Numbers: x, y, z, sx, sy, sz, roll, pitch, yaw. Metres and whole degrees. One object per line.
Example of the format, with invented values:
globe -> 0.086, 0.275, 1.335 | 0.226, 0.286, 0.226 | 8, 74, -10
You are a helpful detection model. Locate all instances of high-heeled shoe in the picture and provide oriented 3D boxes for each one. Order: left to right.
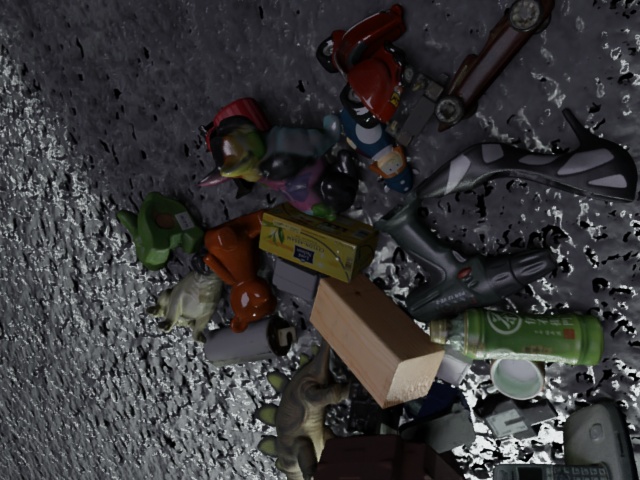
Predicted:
high-heeled shoe -> 0.261, -0.066, 0.690 | 0.249, 0.086, 0.145 | -27, 74, 17

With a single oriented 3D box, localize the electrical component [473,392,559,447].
electrical component -> 0.304, 0.263, 0.824 | 0.119, 0.048, 0.075 | -39, 87, 34

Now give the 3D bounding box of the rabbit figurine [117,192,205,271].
rabbit figurine -> -0.329, -0.005, 1.050 | 0.159, 0.121, 0.170 | 52, 139, 8

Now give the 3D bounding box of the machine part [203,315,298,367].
machine part -> -0.141, 0.196, 1.036 | 0.243, 0.079, 0.079 | -18, 98, 34

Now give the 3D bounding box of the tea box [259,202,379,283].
tea box -> -0.002, -0.003, 0.871 | 0.170, 0.098, 0.068 | 20, 116, 24

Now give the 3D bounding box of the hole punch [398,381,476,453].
hole punch -> 0.185, 0.281, 0.869 | 0.116, 0.092, 0.142 | -17, 126, 8

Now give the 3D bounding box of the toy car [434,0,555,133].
toy car -> 0.211, -0.222, 0.675 | 0.053, 0.089, 0.202 | 43, 124, 7

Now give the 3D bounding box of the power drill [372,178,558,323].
power drill -> 0.192, 0.011, 0.785 | 0.207, 0.086, 0.232 | 48, 127, -3

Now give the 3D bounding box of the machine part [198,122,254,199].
machine part -> -0.161, -0.140, 0.932 | 0.039, 0.084, 0.138 | -27, 103, 9

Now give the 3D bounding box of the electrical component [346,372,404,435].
electrical component -> 0.096, 0.266, 0.893 | 0.058, 0.134, 0.114 | -3, 149, 28

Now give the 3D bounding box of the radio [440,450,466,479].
radio -> 0.136, 0.428, 0.968 | 0.230, 0.073, 0.131 | -21, 95, 32

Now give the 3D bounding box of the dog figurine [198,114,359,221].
dog figurine -> -0.063, -0.098, 0.793 | 0.109, 0.219, 0.191 | -6, 105, 53

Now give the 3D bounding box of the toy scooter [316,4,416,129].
toy scooter -> 0.076, -0.247, 0.736 | 0.135, 0.075, 0.184 | -36, 57, 20

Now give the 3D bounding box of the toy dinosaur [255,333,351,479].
toy dinosaur -> -0.031, 0.357, 0.982 | 0.199, 0.105, 0.471 | 17, 96, 49

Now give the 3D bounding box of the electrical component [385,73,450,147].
electrical component -> 0.134, -0.181, 0.737 | 0.045, 0.078, 0.102 | 31, 124, -1

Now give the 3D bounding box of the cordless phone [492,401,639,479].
cordless phone -> 0.338, 0.307, 0.755 | 0.184, 0.147, 0.088 | -7, 132, 22

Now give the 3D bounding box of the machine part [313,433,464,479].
machine part -> 0.106, 0.379, 0.828 | 0.201, 0.087, 0.201 | -20, 125, 35

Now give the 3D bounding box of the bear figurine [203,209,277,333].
bear figurine -> -0.127, 0.059, 0.943 | 0.132, 0.120, 0.195 | -12, 100, 54

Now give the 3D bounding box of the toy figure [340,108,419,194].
toy figure -> 0.087, -0.134, 0.795 | 0.064, 0.058, 0.154 | -35, 89, 36

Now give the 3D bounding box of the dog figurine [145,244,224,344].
dog figurine -> -0.243, 0.085, 1.061 | 0.173, 0.121, 0.190 | 23, 87, 52
